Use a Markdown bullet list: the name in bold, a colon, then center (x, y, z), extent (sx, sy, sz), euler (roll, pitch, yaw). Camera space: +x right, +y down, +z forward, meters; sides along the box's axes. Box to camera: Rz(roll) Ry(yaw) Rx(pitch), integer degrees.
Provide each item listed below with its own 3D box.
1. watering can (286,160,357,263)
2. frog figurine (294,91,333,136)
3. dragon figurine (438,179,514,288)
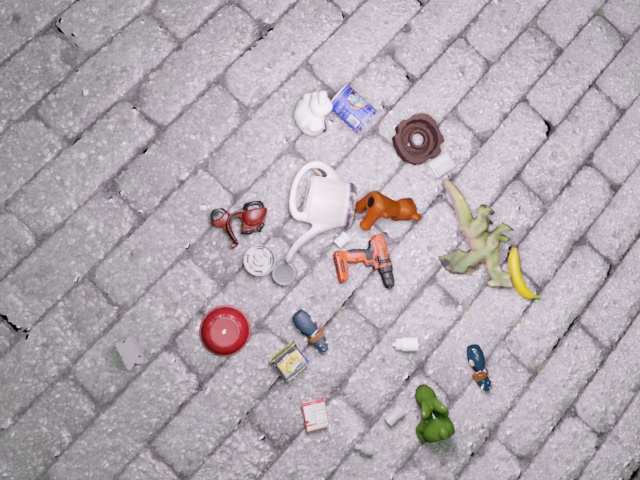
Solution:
- **watering can**: center (0.005, -0.084, 1.674), extent (0.224, 0.103, 0.350), euler (9, 81, -8)
- **frog figurine**: center (-0.022, -0.416, 1.682), extent (0.123, 0.159, 0.138), euler (-4, 86, -7)
- **dragon figurine**: center (0.506, 0.007, 1.747), extent (0.410, 0.122, 0.243), euler (40, 88, -1)
